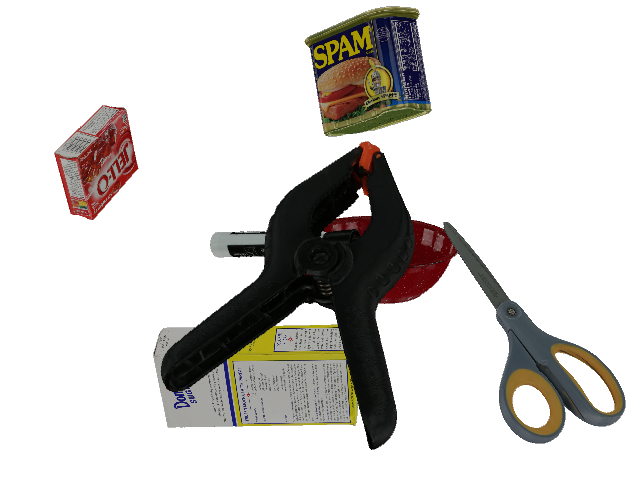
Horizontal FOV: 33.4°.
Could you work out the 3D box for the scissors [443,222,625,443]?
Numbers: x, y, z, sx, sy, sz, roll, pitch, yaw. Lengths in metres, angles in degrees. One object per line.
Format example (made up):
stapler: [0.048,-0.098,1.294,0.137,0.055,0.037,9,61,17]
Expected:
scissors: [0.132,0.071,0.786,0.096,0.202,0.016,-34,-28,-25]

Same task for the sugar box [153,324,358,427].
sugar box: [-0.055,0.122,0.957,0.176,0.093,0.048,1,36,6]

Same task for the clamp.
clamp: [0.009,0.025,0.546,0.120,0.171,0.039,24,-26,16]

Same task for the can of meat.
can of meat: [0.040,-0.137,0.884,0.057,0.084,0.102,-7,-4,-43]

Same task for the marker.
marker: [-0.024,0.002,0.756,0.121,0.020,0.020,-1,0,30]

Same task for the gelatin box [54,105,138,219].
gelatin box: [-0.212,-0.076,1.021,0.030,0.073,0.089,13,43,20]

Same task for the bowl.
bowl: [0.062,0.024,1.100,0.162,0.055,0.162,1,18,-1]
